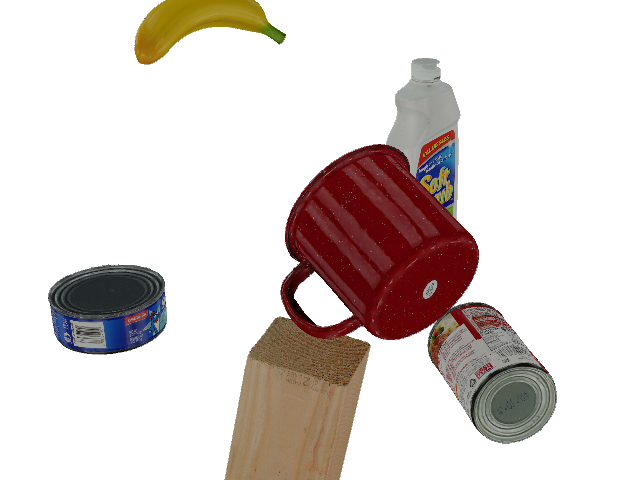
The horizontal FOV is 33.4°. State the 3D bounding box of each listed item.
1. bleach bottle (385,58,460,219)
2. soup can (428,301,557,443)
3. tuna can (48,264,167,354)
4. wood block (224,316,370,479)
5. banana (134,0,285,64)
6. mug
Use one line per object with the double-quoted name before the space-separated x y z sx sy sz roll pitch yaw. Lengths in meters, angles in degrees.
"bleach bottle" 0.104 -0.072 1.169 0.102 0.251 0.068 -15 27 -31
"soup can" 0.130 0.099 0.814 0.068 0.068 0.102 0 23 -14
"tuna can" -0.158 0.051 0.797 0.086 0.034 0.086 -2 24 1
"wood block" -0.027 0.185 0.944 0.090 0.206 0.090 16 23 10
"banana" -0.113 -0.208 1.012 0.070 0.037 0.197 45 39 19
"mug" 0.030 0.012 0.630 0.117 0.082 0.093 -38 -33 -4
